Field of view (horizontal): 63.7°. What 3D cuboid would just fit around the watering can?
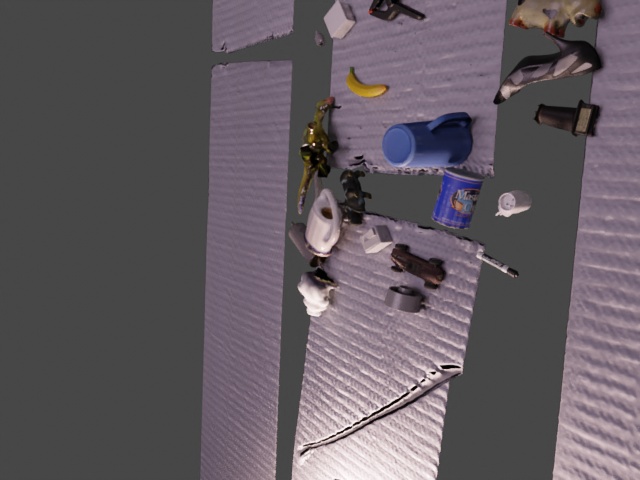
[{"bbox_3d":[0.006,-0.091,1.809,0.356,0.104,0.219,-109,30,-49],"label":"watering can"}]

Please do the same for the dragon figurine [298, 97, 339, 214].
[{"bbox_3d":[-0.031,-0.315,1.837,0.246,0.122,0.405,-115,44,-68],"label":"dragon figurine"}]

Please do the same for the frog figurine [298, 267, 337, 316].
[{"bbox_3d":[-0.025,0.194,1.844,0.139,0.123,0.157,34,107,23],"label":"frog figurine"}]
